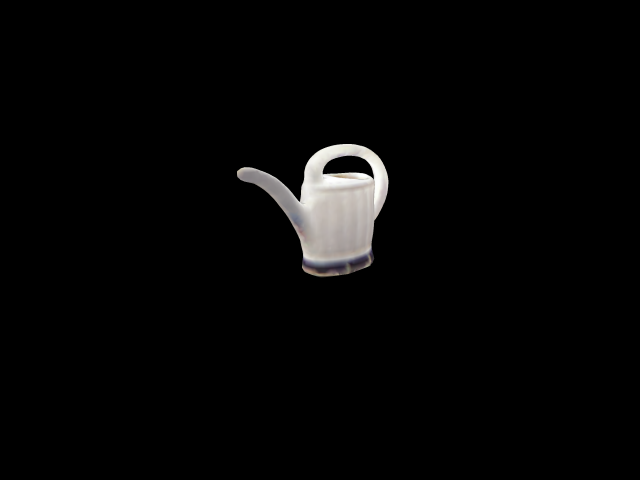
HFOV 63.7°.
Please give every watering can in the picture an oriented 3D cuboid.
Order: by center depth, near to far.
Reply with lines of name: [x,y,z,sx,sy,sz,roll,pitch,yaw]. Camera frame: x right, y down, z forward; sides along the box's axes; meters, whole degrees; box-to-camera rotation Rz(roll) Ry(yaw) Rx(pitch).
watering can: [0.003,-0.043,0.850,0.104,0.222,0.350,12,18,41]
